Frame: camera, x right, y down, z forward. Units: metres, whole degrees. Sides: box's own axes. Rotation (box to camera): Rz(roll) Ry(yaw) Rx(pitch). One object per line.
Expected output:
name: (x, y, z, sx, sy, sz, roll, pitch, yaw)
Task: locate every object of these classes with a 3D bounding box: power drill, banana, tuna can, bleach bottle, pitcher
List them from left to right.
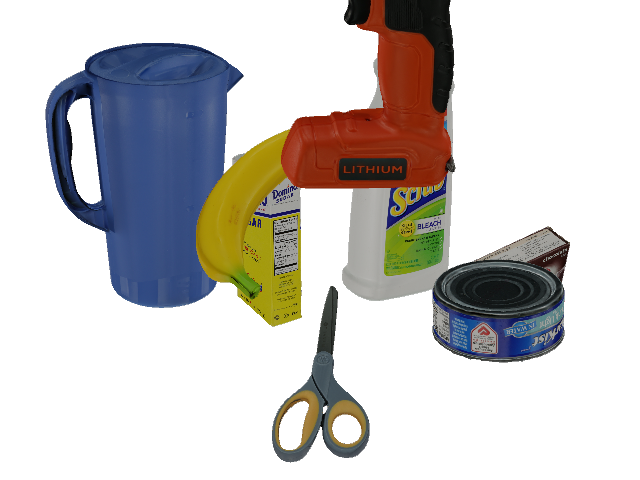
pitcher: (-0.164, -0.060, 1.028, 0.149, 0.243, 0.144, 10, 27, 14)
banana: (-0.052, -0.031, 0.836, 0.069, 0.197, 0.037, 19, -41, 3)
power drill: (0.020, -0.120, 0.618, 0.184, 0.188, 0.057, 0, 37, -8)
bleach bottle: (0.072, -0.075, 0.978, 0.102, 0.251, 0.068, -11, 24, -25)
tuna can: (0.115, 0.044, 0.694, 0.086, 0.034, 0.086, -3, 23, 1)

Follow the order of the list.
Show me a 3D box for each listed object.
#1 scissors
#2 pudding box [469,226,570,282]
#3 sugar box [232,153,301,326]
scissors: (0.019, 0.126, 0.996, 0.096, 0.201, 0.016, 14, -41, 17)
pudding box: (0.202, 0.045, 1.113, 0.113, 0.090, 0.039, -25, 49, -24)
sugar box: (-0.060, -0.003, 1.188, 0.048, 0.176, 0.093, -16, 28, -26)
